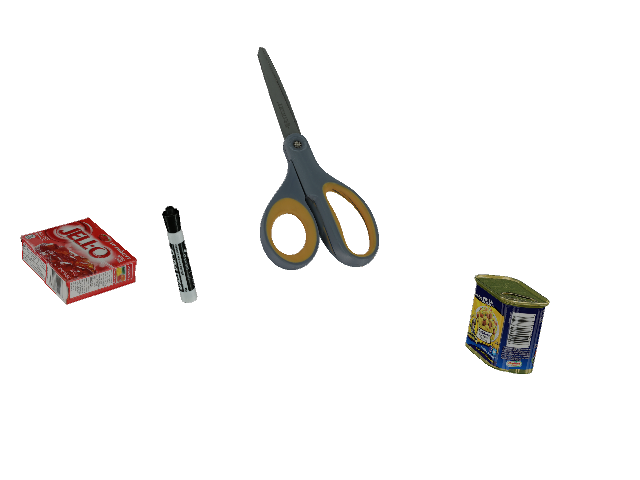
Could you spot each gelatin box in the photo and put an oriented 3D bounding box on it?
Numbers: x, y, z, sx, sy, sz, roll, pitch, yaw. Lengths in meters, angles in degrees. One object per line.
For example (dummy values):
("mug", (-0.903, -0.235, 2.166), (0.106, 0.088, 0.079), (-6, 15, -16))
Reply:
("gelatin box", (-0.224, 0.017, 0.988), (0.073, 0.030, 0.089), (-18, 40, -36))

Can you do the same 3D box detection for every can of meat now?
("can of meat", (0.206, 0.093, 1.190), (0.057, 0.084, 0.102), (5, 14, -17))

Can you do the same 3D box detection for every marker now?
("marker", (-0.159, 0.016, 1.203), (0.020, 0.121, 0.020), (-6, 30, 3))

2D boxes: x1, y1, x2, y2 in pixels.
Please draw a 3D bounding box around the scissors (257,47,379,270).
("scissors", (-0.031, -0.057, 0.808), (0.096, 0.202, 0.016), (-26, -20, -24))
